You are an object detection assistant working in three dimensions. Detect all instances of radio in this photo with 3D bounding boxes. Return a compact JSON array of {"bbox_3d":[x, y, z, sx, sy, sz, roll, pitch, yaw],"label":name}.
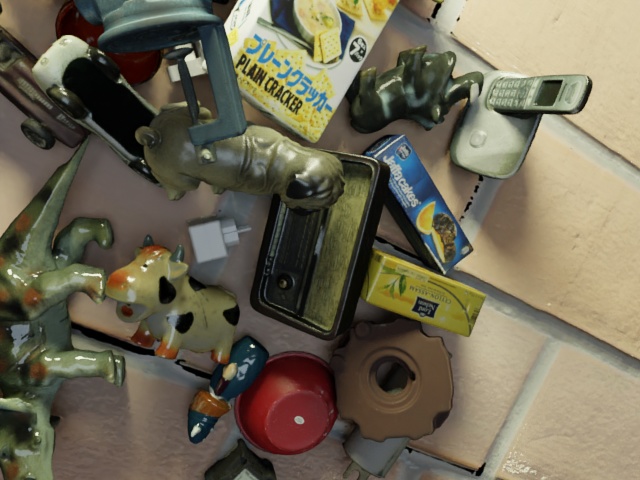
[{"bbox_3d":[-0.001,-0.002,0.687,0.131,0.073,0.229,17,97,20],"label":"radio"}]

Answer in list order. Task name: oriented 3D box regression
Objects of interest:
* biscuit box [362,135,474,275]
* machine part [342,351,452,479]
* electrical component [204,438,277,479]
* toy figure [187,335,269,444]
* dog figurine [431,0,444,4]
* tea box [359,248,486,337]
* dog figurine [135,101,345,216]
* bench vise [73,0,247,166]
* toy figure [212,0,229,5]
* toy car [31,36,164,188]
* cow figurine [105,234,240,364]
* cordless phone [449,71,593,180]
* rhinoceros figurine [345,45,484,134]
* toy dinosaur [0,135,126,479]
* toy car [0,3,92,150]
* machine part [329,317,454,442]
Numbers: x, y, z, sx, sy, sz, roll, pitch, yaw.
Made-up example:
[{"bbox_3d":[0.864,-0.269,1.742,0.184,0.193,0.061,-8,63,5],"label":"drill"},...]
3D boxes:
[{"bbox_3d":[0.133,-0.050,0.750,0.059,0.063,0.202,-38,108,-7],"label":"biscuit box"},{"bbox_3d":[0.111,0.258,0.796,0.079,0.079,0.243,34,91,-19],"label":"machine part"},{"bbox_3d":[-0.127,0.353,0.762,0.074,0.048,0.119,43,88,-18],"label":"electrical component"},{"bbox_3d":[-0.131,0.202,0.726,0.154,0.058,0.064,-51,131,-5],"label":"toy figure"},{"bbox_3d":[0.103,-0.389,0.623,0.108,0.191,0.219,-44,93,-10],"label":"dog figurine"},{"bbox_3d":[0.131,0.070,0.754,0.169,0.098,0.068,20,94,-17],"label":"tea box"},{"bbox_3d":[-0.084,-0.087,0.593,0.172,0.191,0.121,-14,115,-50],"label":"dog figurine"},{"bbox_3d":[-0.113,-0.195,0.514,0.224,0.129,0.240,-11,103,-1],"label":"bench vise"},{"bbox_3d":[-0.085,-0.360,0.623,0.089,0.082,0.180,25,88,-31],"label":"toy figure"},{"bbox_3d":[-0.225,-0.139,0.612,0.073,0.056,0.201,-55,134,-12],"label":"toy car"},{"bbox_3d":[-0.169,0.074,0.643,0.194,0.086,0.127,30,76,-56],"label":"cow figurine"},{"bbox_3d":[0.267,-0.148,0.705,0.088,0.184,0.146,19,95,-23],"label":"cordless phone"},{"bbox_3d":[0.128,-0.197,0.715,0.190,0.073,0.112,-18,104,-11],"label":"rhinoceros figurine"},{"bbox_3d":[-0.337,0.088,0.624,0.192,0.131,0.404,-5,95,-15],"label":"toy dinosaur"},{"bbox_3d":[-0.336,-0.187,0.586,0.202,0.053,0.089,46,58,-17],"label":"toy car"},{"bbox_3d":[0.100,0.191,0.742,0.179,0.056,0.179,-2,80,13],"label":"machine part"}]
